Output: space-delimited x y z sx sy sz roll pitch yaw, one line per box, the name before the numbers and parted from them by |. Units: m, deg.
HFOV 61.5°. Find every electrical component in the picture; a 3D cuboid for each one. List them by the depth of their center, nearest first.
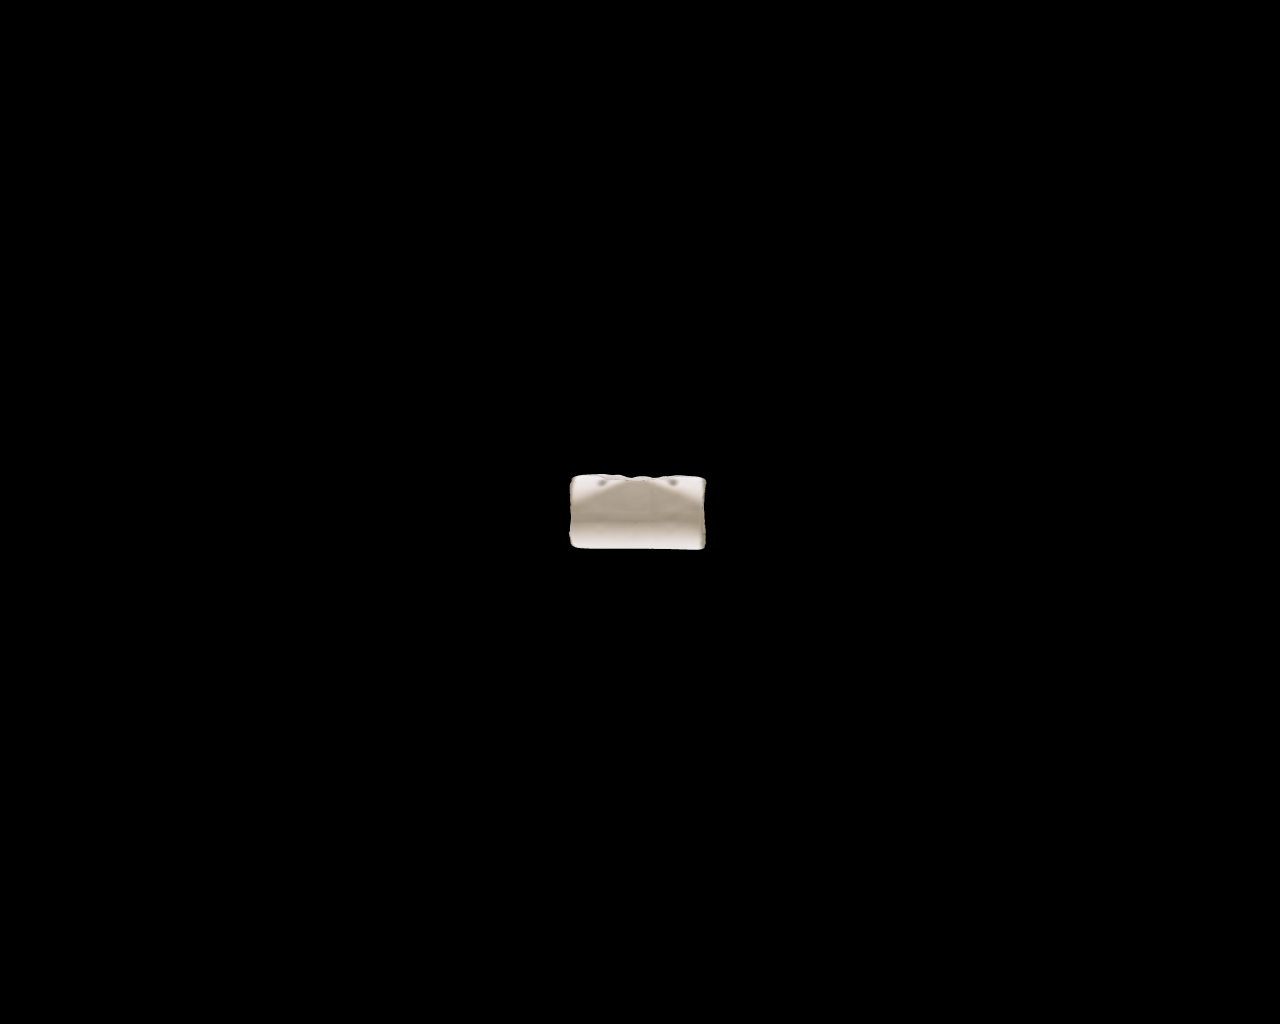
electrical component | 0.001 -0.003 0.650 0.077 0.044 0.079 1 8 5
